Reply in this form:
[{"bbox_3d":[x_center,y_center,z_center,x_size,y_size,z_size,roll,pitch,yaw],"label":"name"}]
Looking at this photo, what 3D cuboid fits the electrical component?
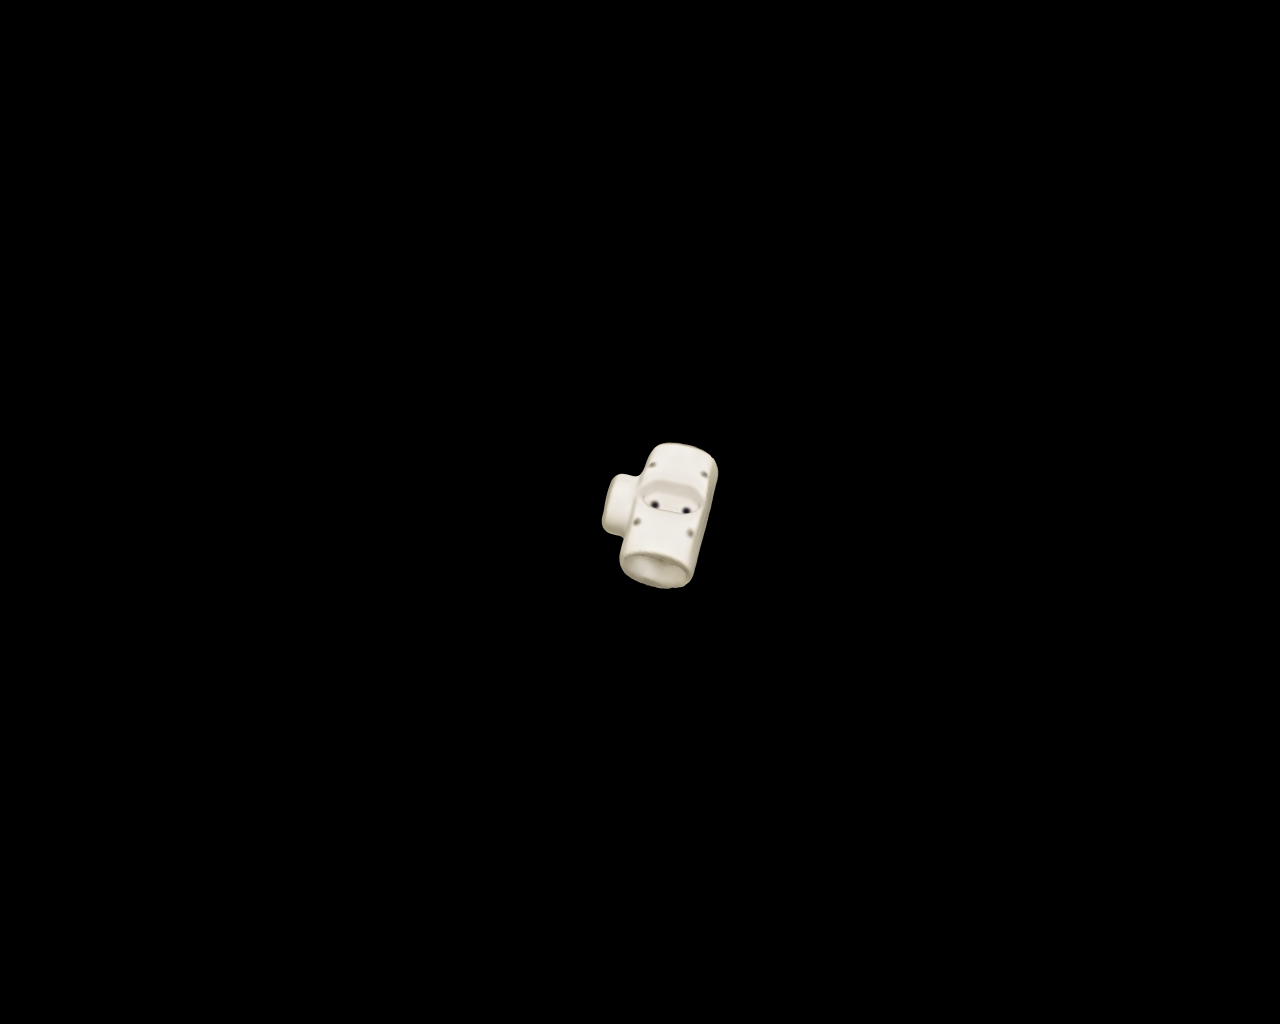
[{"bbox_3d":[0.001,-0.003,0.650,0.079,0.077,0.043,13,-28,7],"label":"electrical component"}]
